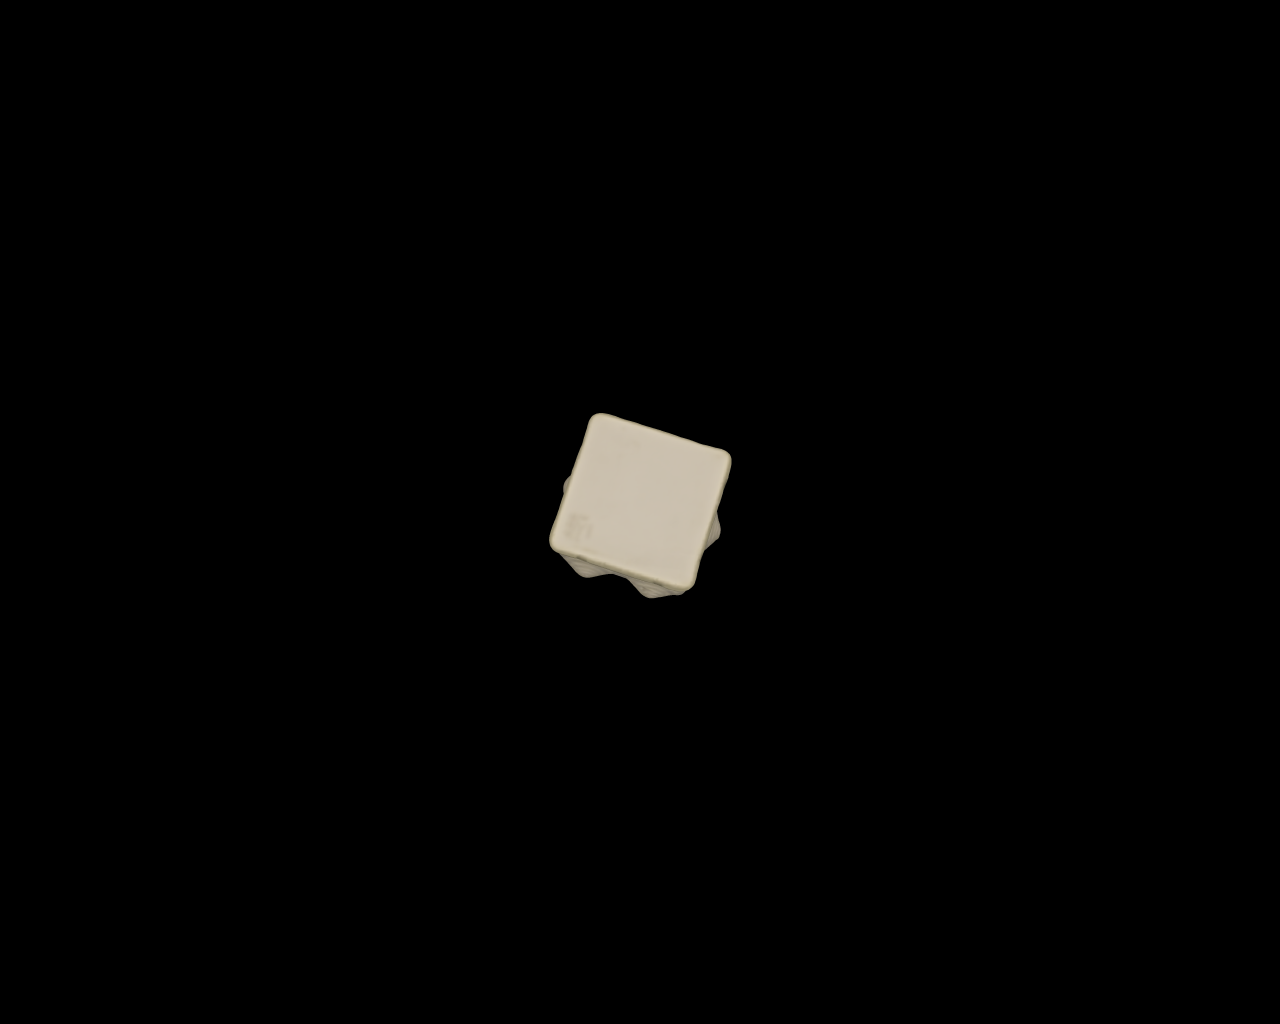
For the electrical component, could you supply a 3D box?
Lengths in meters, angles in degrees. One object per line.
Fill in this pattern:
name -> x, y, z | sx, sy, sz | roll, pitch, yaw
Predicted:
electrical component -> 0.001, -0.003, 0.650 | 0.100, 0.100, 0.048 | 18, -11, 4
